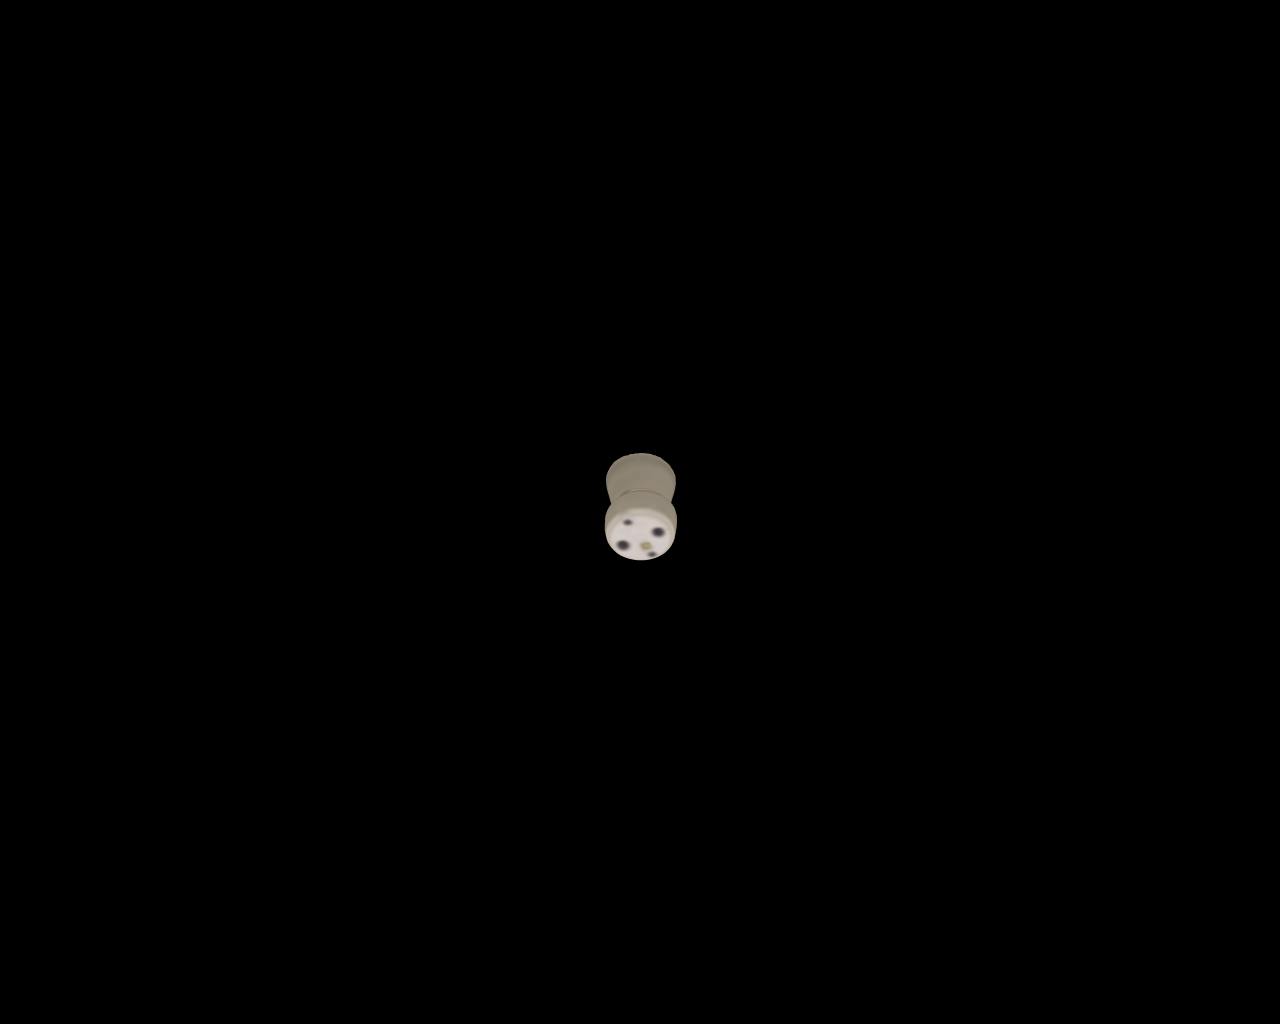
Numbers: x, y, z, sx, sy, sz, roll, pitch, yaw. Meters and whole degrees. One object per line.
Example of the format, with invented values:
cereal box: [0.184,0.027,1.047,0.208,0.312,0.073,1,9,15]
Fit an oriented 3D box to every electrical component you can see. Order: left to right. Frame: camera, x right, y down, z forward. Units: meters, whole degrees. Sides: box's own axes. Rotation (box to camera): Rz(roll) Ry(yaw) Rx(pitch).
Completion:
electrical component: [0.001,-0.003,0.650,0.045,0.044,0.055,0,41,0]
